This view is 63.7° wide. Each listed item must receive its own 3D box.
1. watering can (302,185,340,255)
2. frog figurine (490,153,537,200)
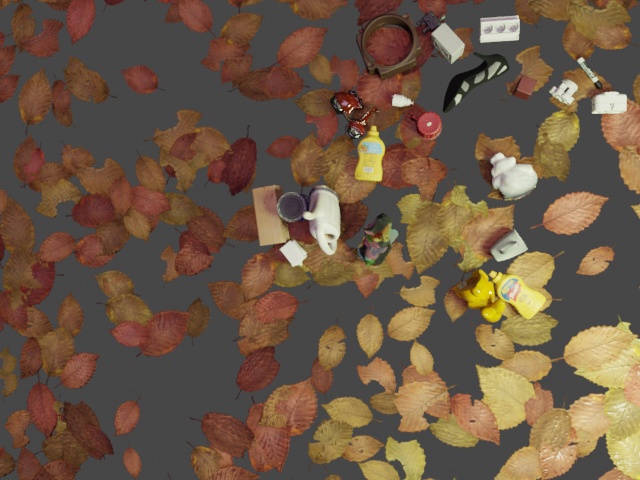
[{"bbox_3d":[0.005,-0.087,1.728,0.104,0.341,0.229,-8,63,13],"label":"watering can"},{"bbox_3d":[0.634,-0.219,1.706,0.136,0.124,0.158,-23,99,29],"label":"frog figurine"}]
